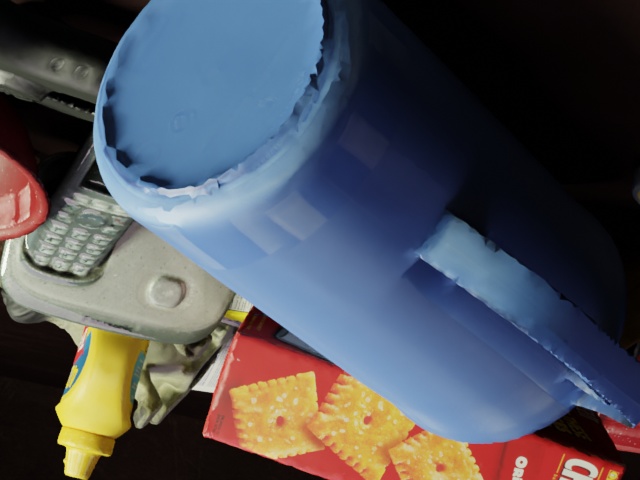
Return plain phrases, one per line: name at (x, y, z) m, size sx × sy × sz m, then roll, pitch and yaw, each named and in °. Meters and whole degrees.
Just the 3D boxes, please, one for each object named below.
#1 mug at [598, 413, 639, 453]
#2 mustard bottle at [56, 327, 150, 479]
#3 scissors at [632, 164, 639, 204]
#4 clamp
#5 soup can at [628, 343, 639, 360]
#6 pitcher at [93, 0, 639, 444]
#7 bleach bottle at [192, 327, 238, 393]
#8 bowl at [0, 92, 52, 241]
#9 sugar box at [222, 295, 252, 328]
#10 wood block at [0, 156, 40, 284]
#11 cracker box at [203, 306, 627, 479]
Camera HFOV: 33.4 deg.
mug at (0.221, 0.114, 0.808) m, size 0.081 × 0.093 × 0.117 m, roll 12°, pitch -178°, yaw -13°
mustard bottle at (-0.157, 0.085, 0.809) m, size 0.058 × 0.191 × 0.096 m, roll 16°, pitch 165°, yaw -12°
scissors at (0.211, -0.002, 0.507) m, size 0.096 × 0.016 × 0.201 m, roll 6°, pitch 164°, yaw 31°
clamp at (-0.137, -0.083, 0.464) m, size 0.209 × 0.036 × 0.165 m, roll 21°, pitch 174°, yaw -40°
soup can at (0.224, 0.074, 0.678) m, size 0.102 × 0.068 × 0.069 m, roll 17°, pitch 165°, yaw -17°
pitcher at (0.033, -0.005, 0.425) m, size 0.149 × 0.145 × 0.242 m, roll -16°, pitch 150°, yaw 27°
bleach bottle at (-0.083, 0.121, 1.092) m, size 0.250 × 0.068 × 0.103 m, roll 17°, pitch 126°, yaw -19°
bowl at (-0.214, -0.057, 0.550) m, size 0.162 × 0.055 × 0.162 m, roll 8°, pitch 156°, yaw 3°
sugar box at (-0.025, 0.055, 0.853) m, size 0.093 × 0.048 × 0.177 m, roll 23°, pitch 165°, yaw -35°
wood block at (-0.290, -0.044, 0.643) m, size 0.205 × 0.090 × 0.091 m, roll 24°, pitch 162°, yaw -36°
cracker box at (0.052, 0.096, 0.629) m, size 0.213 × 0.072 × 0.164 m, roll 20°, pitch -169°, yaw 1°
